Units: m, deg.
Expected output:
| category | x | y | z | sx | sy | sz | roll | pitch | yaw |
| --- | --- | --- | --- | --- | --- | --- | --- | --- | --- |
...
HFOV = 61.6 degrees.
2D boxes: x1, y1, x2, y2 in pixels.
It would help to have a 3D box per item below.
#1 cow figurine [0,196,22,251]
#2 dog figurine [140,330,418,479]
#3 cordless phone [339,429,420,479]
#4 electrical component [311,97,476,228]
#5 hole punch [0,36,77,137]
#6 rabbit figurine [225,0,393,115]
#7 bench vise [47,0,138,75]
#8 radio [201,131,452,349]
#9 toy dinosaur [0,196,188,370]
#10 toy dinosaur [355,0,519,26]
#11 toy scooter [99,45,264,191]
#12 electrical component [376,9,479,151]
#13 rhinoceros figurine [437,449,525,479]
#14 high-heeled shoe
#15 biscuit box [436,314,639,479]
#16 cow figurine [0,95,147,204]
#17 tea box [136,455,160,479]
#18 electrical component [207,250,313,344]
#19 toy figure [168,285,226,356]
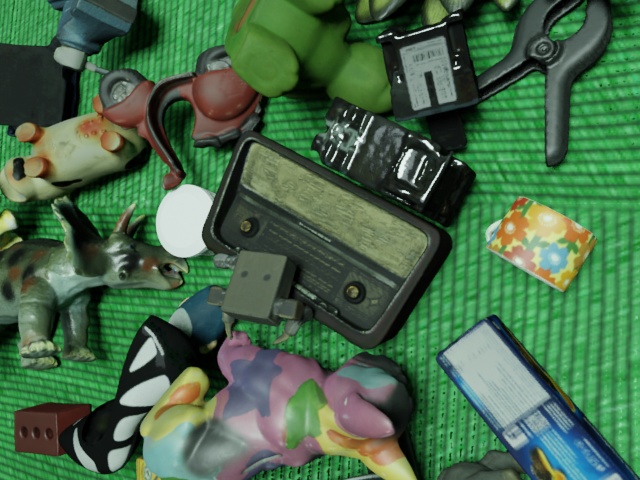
| category | x | y | z | sx | sy | sz | roll | pitch | yaw |
| --- | --- | --- | --- | --- | --- | --- | --- | --- | --- |
| cow figurine | -0.442 | -0.022 | 0.680 | 0.068 | 0.098 | 0.167 | 51 | 150 | 14 |
| dog figurine | -0.026 | 0.164 | 0.459 | 0.219 | 0.191 | 0.108 | 7 | 128 | 45 |
| cordless phone | 0.029 | 0.221 | 0.510 | 0.147 | 0.088 | 0.184 | -30 | 59 | 32 |
| electrical component | 0.070 | -0.063 | 0.471 | 0.115 | 0.134 | 0.058 | 33 | 100 | 25 |
| hole punch | -0.386 | -0.195 | 0.725 | 0.116 | 0.092 | 0.142 | 4 | 85 | -5 |
| rabbit figurine | -0.002 | -0.168 | 0.514 | 0.121 | 0.170 | 0.159 | -64 | 27 | 1 |
| bench vise | -0.296 | -0.316 | 0.671 | 0.241 | 0.129 | 0.223 | 19 | 105 | 45 |
| radio | -0.001 | -0.002 | 0.532 | 0.230 | 0.073 | 0.131 | 31 | 99 | 23 |
| toy dinosaur | -0.363 | 0.064 | 0.674 | 0.405 | 0.131 | 0.192 | -13 | 69 | 27 |
| toy dinosaur | 0.073 | -0.312 | 0.508 | 0.472 | 0.105 | 0.198 | 42 | 107 | 27 |
| toy scooter | -0.139 | -0.130 | 0.589 | 0.184 | 0.075 | 0.135 | -14 | 93 | -4 |
| electrical component | 0.098 | -0.129 | 0.464 | 0.075 | 0.048 | 0.119 | -5 | 114 | 20 |
| rhinoceros figurine | 0.168 | 0.270 | 0.438 | 0.112 | 0.073 | 0.190 | -36 | 73 | 17 |
| high-heeled shoe | -0.223 | 0.162 | 0.570 | 0.249 | 0.086 | 0.145 | -17 | 111 | 22 |
| biscuit box | 0.187 | 0.157 | 0.443 | 0.059 | 0.062 | 0.203 | -43 | 71 | 15 |
| cow figurine | -0.306 | -0.099 | 0.664 | 0.195 | 0.127 | 0.085 | -20 | 78 | 7 |
| tea box | -0.137 | 0.310 | 0.564 | 0.098 | 0.068 | 0.169 | -8 | 82 | 39 |
| electrical component | -0.057 | 0.053 | 0.496 | 0.102 | 0.045 | 0.078 | 0 | 63 | 23 |
| toy figure | -0.158 | 0.113 | 0.607 | 0.154 | 0.057 | 0.064 | -44 | 34 | 17 |
